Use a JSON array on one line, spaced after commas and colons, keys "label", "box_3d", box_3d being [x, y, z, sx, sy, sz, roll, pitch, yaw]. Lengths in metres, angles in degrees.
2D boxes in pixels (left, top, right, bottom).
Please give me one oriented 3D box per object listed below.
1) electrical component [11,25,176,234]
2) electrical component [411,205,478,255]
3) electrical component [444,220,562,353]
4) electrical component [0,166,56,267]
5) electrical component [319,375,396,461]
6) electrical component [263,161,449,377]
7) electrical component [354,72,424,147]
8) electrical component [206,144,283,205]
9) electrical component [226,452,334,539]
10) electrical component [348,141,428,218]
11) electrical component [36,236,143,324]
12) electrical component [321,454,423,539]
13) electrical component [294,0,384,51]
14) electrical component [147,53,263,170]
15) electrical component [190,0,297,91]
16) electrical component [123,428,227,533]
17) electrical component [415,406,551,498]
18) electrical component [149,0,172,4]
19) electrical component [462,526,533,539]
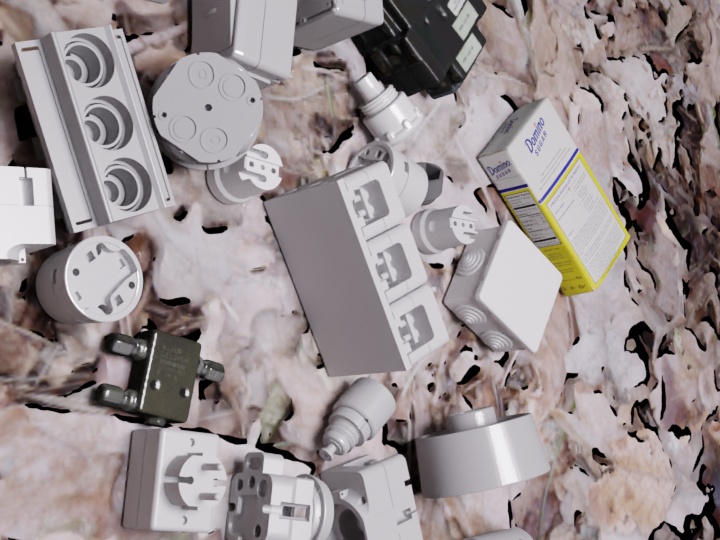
[{"label": "electrical component", "box_3d": [-0.178, -0.089, 0.701, 0.079, 0.063, 0.121, -21, 97, -43]}, {"label": "electrical component", "box_3d": [0.074, -0.036, 0.936, 0.040, 0.046, 0.040, 9, 77, -41]}, {"label": "electrical component", "box_3d": [0.130, 0.018, 0.976, 0.100, 0.048, 0.099, 43, 57, -29]}, {"label": "electrical component", "box_3d": [-0.235, -0.031, 0.647, 0.089, 0.050, 0.055, -1, 83, -42]}, {"label": "electrical component", "box_3d": [-0.005, 0.118, 0.840, 0.078, 0.040, 0.040, -47, 114, -37]}, {"label": "electrical component", "box_3d": [0.000, 0.000, 0.832, 0.062, 0.089, 0.150, -28, 102, -42]}, {"label": "electrical component", "box_3d": [0.020, -0.137, 0.906, 0.062, 0.048, 0.048, 52, 52, -15]}, {"label": "electrical component", "box_3d": [-0.085, -0.072, 0.796, 0.040, 0.046, 0.040, 9, 77, -42]}, {"label": "electrical component", "box_3d": [-0.056, 0.173, 0.772, 0.057, 0.058, 0.078, 16, 72, -37]}, {"label": "electrical component", "box_3d": [0.023, -0.073, 0.891, 0.047, 0.055, 0.055, 24, 67, -41]}, {"label": "electrical component", "box_3d": [-0.177, 0.008, 0.696, 0.055, 0.047, 0.055, 9, 77, -41]}, {"label": "electrical component", "box_3d": [0.008, 0.194, 0.832, 0.056, 0.050, 0.089, -13, 92, -43]}, {"label": "electrical component", "box_3d": [-0.022, -0.216, 0.845, 0.061, 0.096, 0.061, 1, 82, -43]}, {"label": "electrical component", "box_3d": [-0.106, -0.110, 0.742, 0.080, 0.051, 0.080, -1, 93, -12]}, {"label": "electrical component", "box_3d": [-0.090, -0.174, 0.799, 0.061, 0.062, 0.096, 16, 72, -40]}, {"label": "electrical component", "box_3d": [-0.114, 0.139, 0.711, 0.047, 0.077, 0.065, 15, 73, -40]}, {"label": "electrical component", "box_3d": [0.097, 0.146, 0.888, 0.108, 0.108, 0.060, -7, 81, -43]}, {"label": "electrical component", "box_3d": [-0.150, -0.225, 0.742, 0.083, 0.076, 0.047, 2, 81, -42]}, {"label": "electrical component", "box_3d": [0.124, 0.248, 0.935, 0.081, 0.043, 0.043, 1, 82, -43]}]
